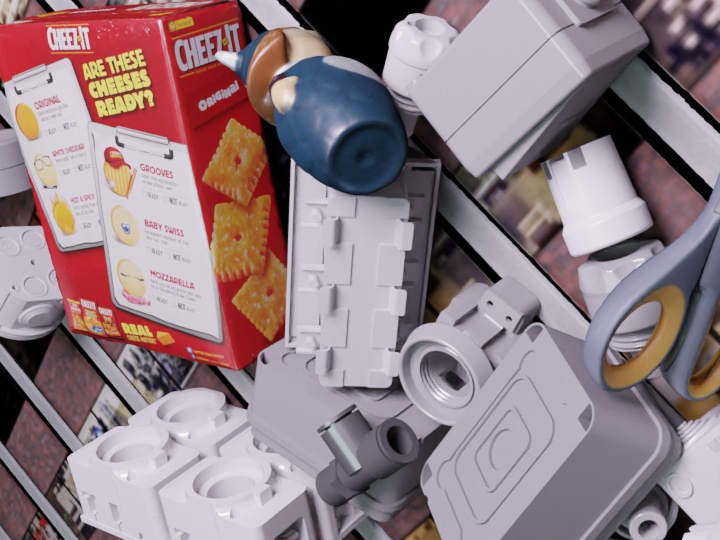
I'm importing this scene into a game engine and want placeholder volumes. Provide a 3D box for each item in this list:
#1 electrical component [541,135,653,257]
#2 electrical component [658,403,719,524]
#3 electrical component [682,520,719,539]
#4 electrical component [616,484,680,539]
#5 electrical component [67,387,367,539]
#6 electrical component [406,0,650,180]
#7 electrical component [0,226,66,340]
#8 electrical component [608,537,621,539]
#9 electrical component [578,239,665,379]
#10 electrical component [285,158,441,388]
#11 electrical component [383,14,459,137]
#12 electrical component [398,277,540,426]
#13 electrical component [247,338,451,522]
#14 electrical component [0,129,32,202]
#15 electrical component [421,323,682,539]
[{"bbox_3d":[0.108,-0.034,0.496,0.040,0.040,0.046,-22,91,46],"label":"electrical component"},{"bbox_3d":[0.195,0.094,0.481,0.099,0.048,0.099,47,133,13],"label":"electrical component"},{"bbox_3d":[0.155,0.119,0.432,0.076,0.083,0.047,-24,93,45],"label":"electrical component"},{"bbox_3d":[0.137,0.112,0.529,0.048,0.062,0.048,1,106,4],"label":"electrical component"},{"bbox_3d":[-0.097,0.140,0.727,0.186,0.105,0.060,8,118,39],"label":"electrical component"},{"bbox_3d":[0.079,-0.091,0.473,0.061,0.062,0.096,53,136,6],"label":"electrical component"},{"bbox_3d":[-0.255,0.008,0.815,0.080,0.080,0.051,50,130,9],"label":"electrical component"},{"bbox_3d":[0.111,0.186,0.576,0.109,0.056,0.108,3,140,41],"label":"electrical component"},{"bbox_3d":[0.130,0.020,0.503,0.043,0.043,0.062,-9,108,44],"label":"electrical component"},{"bbox_3d":[0.000,0.000,0.584,0.079,0.063,0.121,2,122,-4],"label":"electrical component"},{"bbox_3d":[0.028,-0.094,0.537,0.035,0.035,0.061,35,134,22],"label":"electrical component"},{"bbox_3d":[0.057,0.047,0.572,0.058,0.057,0.078,40,134,18],"label":"electrical component"},{"bbox_3d":[-0.002,0.085,0.631,0.113,0.078,0.057,29,126,27],"label":"electrical component"},{"bbox_3d":[-0.296,-0.068,0.826,0.138,0.052,0.073,9,118,39],"label":"electrical component"},{"bbox_3d":[0.089,0.093,0.517,0.113,0.057,0.078,-57,30,22],"label":"electrical component"}]
